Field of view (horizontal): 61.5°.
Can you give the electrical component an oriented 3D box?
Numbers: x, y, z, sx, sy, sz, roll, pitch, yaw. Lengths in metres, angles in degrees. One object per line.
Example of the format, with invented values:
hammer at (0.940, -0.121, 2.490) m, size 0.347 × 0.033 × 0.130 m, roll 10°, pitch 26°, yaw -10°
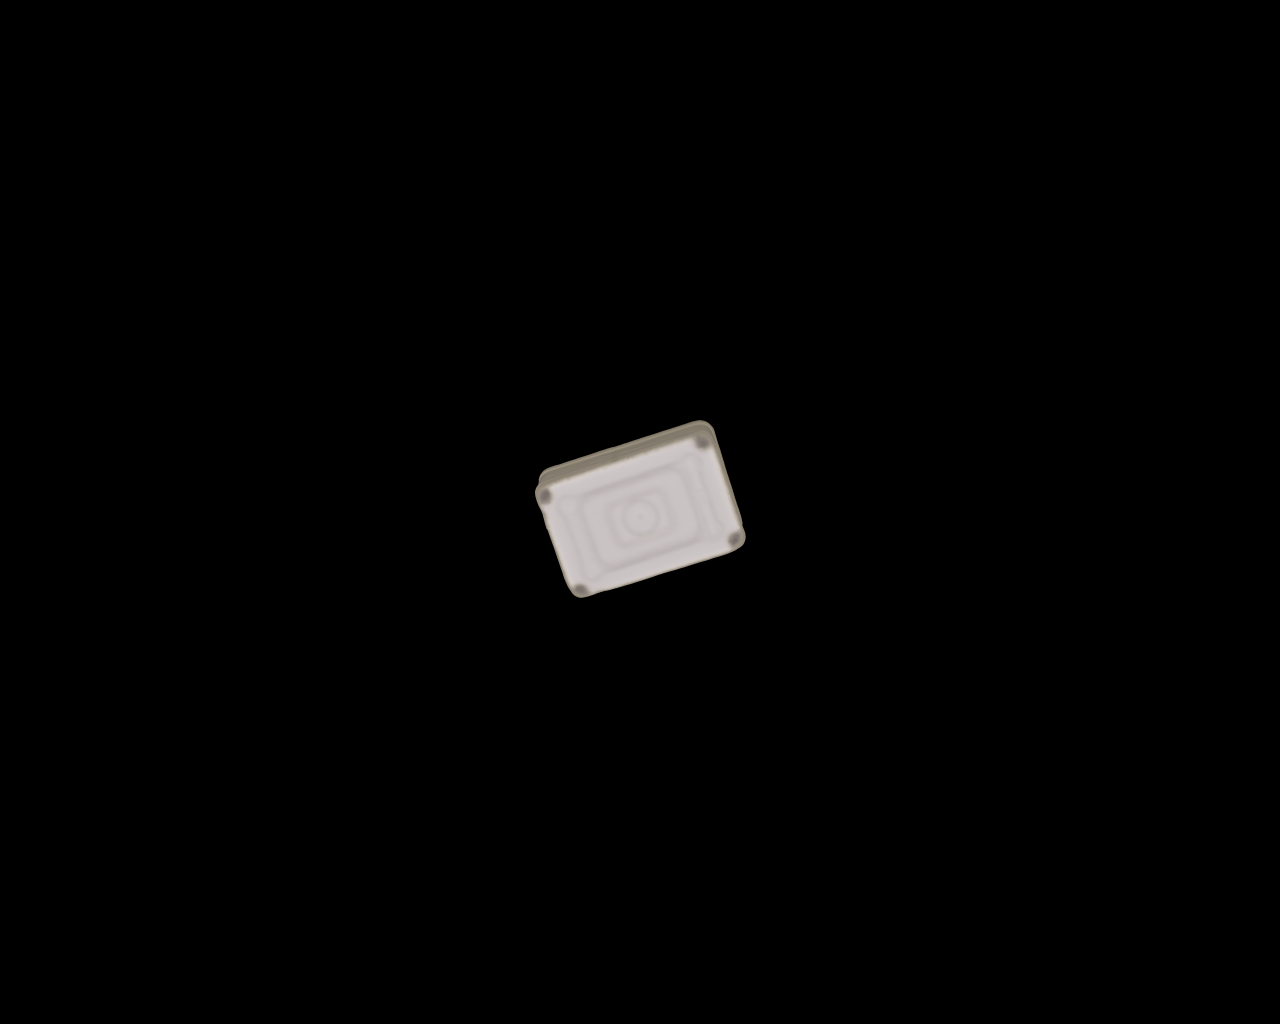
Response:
electrical component at (0.001, -0.003, 0.650) m, size 0.113 × 0.078 × 0.057 m, roll -18°, pitch 11°, yaw 4°
